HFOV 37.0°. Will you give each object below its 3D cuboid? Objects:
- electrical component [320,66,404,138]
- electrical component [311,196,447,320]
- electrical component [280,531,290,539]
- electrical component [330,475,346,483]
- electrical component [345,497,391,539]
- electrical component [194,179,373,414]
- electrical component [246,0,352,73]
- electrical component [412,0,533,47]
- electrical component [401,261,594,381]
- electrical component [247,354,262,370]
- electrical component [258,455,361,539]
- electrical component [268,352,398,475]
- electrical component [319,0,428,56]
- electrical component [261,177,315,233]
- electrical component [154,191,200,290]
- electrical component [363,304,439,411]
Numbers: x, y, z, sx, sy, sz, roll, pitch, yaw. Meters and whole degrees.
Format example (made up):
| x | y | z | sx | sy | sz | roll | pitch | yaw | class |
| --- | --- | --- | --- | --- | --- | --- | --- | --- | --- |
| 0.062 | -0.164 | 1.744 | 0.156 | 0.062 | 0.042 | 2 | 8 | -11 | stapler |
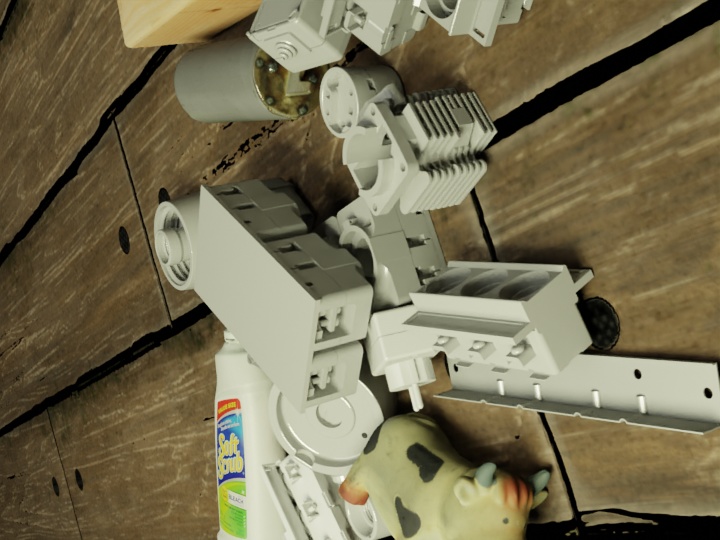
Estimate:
| x | y | z | sx | sy | sz | roll | pitch | yaw | class |
| --- | --- | --- | --- | --- | --- | --- | --- | --- | --- |
| 0.002 | -0.134 | 0.850 | 0.055 | 0.047 | 0.055 | 27 | 123 | 51 | electrical component |
| 0.000 | 0.000 | 0.889 | 0.150 | 0.062 | 0.089 | -30 | 75 | 57 | electrical component |
| -0.052 | 0.292 | 1.094 | 0.081 | 0.043 | 0.043 | 61 | 145 | 24 | electrical component |
| -0.019 | 0.168 | 1.000 | 0.040 | 0.040 | 0.078 | -3 | 99 | 58 | electrical component |
| 0.019 | 0.208 | 0.948 | 0.055 | 0.047 | 0.055 | 27 | 123 | 51 | electrical component |
| -0.064 | 0.014 | 0.876 | 0.186 | 0.060 | 0.105 | 43 | 135 | 42 | electrical component |
| -0.039 | -0.198 | 0.841 | 0.062 | 0.061 | 0.096 | -4 | 60 | 46 | electrical component |
| 0.084 | -0.215 | 0.677 | 0.078 | 0.063 | 0.121 | 49 | 139 | 37 | electrical component |
| 0.097 | 0.033 | 0.743 | 0.121 | 0.079 | 0.063 | 3 | 125 | 57 | electrical component |
| -0.059 | 0.065 | 1.006 | 0.096 | 0.061 | 0.061 | 20 | 117 | 54 | electrical component |
| -0.036 | 0.229 | 1.025 | 0.063 | 0.079 | 0.121 | -43 | 63 | 30 | electrical component |
| -0.019 | 0.117 | 0.939 | 0.108 | 0.060 | 0.108 | 8 | 114 | 19 | electrical component |
| 0.021 | -0.218 | 0.759 | 0.063 | 0.079 | 0.121 | 42 | 142 | 17 | electrical component |
| -0.098 | -0.026 | 1.019 | 0.057 | 0.078 | 0.113 | 52 | 140 | 32 | electrical component |
| -0.189 | -0.029 | 1.177 | 0.108 | 0.060 | 0.108 | 27 | 124 | 51 | electrical component |
| 0.037 | 0.072 | 0.840 | 0.083 | 0.047 | 0.075 | 113 | 144 | -75 | electrical component |
